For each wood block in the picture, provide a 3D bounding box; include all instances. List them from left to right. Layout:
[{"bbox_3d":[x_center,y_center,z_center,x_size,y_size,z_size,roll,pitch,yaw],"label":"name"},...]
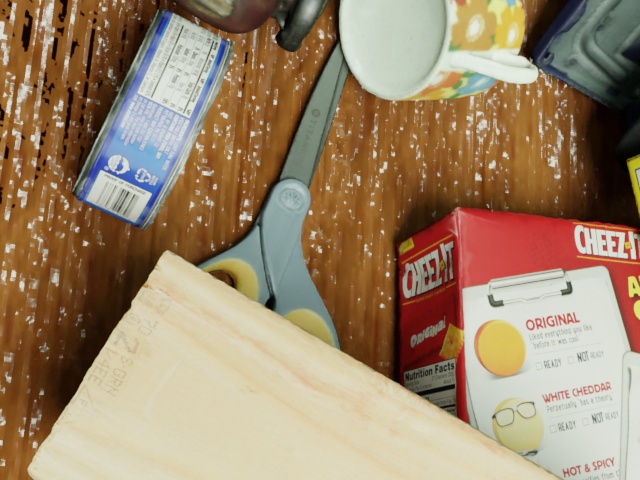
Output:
[{"bbox_3d":[0.018,0.098,0.373,0.206,0.091,0.090,30,81,10],"label":"wood block"}]

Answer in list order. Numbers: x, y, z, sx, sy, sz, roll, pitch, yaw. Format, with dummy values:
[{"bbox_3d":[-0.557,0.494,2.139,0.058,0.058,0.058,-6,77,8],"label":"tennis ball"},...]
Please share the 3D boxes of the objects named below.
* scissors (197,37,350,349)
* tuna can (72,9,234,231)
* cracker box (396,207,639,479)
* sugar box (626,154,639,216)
[{"bbox_3d":[-0.003,0.001,0.484,0.096,0.016,0.201,39,67,-7],"label":"scissors"},{"bbox_3d":[-0.068,-0.049,0.432,0.033,0.086,0.086,25,69,-13],"label":"tuna can"},{"bbox_3d":[0.120,0.103,0.480,0.164,0.072,0.213,6,74,-22],"label":"cracker box"},{"bbox_3d":[0.199,0.041,0.466,0.093,0.048,0.176,-5,82,-26],"label":"sugar box"}]
